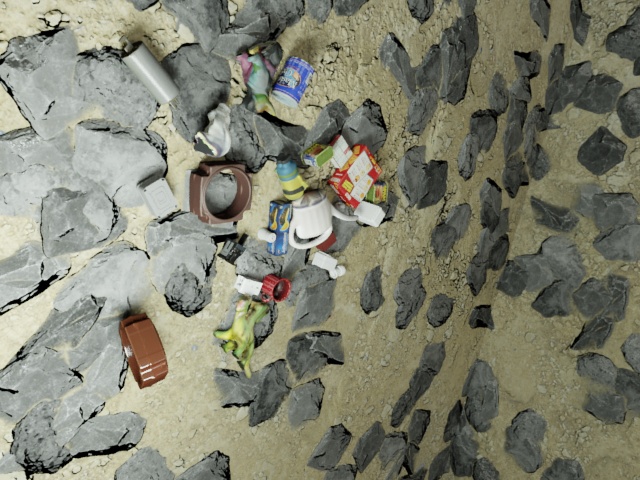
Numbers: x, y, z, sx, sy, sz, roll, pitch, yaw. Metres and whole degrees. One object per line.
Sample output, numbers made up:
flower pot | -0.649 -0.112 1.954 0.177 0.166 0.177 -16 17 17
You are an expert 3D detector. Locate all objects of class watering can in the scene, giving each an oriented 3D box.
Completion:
watering can | 0.006 -0.102 2.018 0.351 0.105 0.220 -28 121 -30

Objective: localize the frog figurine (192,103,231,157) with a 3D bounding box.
frog figurine | -0.316 -0.344 1.623 0.162 0.123 0.134 -56 168 -25

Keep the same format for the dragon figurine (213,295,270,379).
dragon figurine | -0.259 0.344 1.931 0.247 0.123 0.401 -51 150 -25
